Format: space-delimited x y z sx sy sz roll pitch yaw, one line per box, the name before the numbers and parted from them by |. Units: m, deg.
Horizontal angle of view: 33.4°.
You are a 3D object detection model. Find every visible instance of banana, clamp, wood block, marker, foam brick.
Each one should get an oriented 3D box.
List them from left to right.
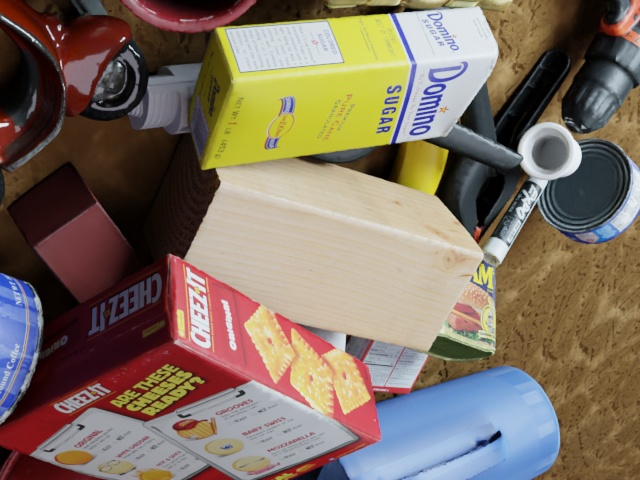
foam brick | -0.156 0.001 0.693 0.051 0.053 0.078 -36 134 -8
wood block | -0.005 0.000 0.741 0.205 0.090 0.091 14 115 -28
clamp | 0.047 -0.099 0.742 0.210 0.036 0.164 -22 110 -9
banana | 0.060 -0.054 0.816 0.069 0.037 0.198 6 118 -5
clamp | 0.129 -0.072 0.843 0.120 0.039 0.172 -2 120 -38
marker | 0.169 -0.030 0.886 0.121 0.020 0.020 -55 140 -24

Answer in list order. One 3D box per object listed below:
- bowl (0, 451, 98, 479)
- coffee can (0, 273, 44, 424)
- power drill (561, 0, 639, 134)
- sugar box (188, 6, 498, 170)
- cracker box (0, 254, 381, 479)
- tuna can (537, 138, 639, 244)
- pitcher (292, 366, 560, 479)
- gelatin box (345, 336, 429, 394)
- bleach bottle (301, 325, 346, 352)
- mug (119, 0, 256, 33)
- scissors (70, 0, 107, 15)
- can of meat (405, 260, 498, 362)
bowl | -0.164 0.196 0.794 0.161 0.055 0.162 -24 124 -42
coffee can | -0.251 0.051 0.628 0.140 0.103 0.103 26 104 -43
power drill | 0.209 -0.191 0.786 0.184 0.057 0.187 -57 137 -5
sugar box | 0.013 -0.093 0.651 0.176 0.048 0.093 -8 155 -22
cracker box | -0.086 0.106 0.715 0.164 0.072 0.213 -28 140 25
tuna can | 0.229 -0.041 0.904 0.086 0.086 0.033 -52 136 8
pitcher | 0.100 0.195 0.951 0.242 0.149 0.145 -15 130 -30
gelatin box | 0.062 0.089 0.924 0.073 0.030 0.089 9 115 -37
bleach bottle | -0.051 0.140 0.862 0.102 0.068 0.251 11 112 -39
mug | -0.067 -0.178 0.588 0.117 0.081 0.093 -30 124 2
scissors | -0.143 -0.187 0.590 0.096 0.016 0.201 -46 135 3
can of meat | 0.101 0.049 0.872 0.101 0.058 0.084 22 64 -43
